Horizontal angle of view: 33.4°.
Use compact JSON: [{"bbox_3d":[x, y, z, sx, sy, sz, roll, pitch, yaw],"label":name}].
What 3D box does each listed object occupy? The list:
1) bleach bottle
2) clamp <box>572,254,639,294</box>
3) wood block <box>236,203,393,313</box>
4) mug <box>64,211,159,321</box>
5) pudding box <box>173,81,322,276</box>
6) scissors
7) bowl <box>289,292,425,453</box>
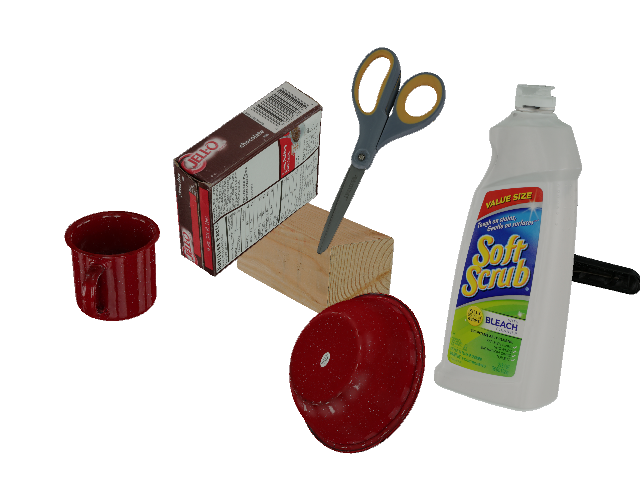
[{"bbox_3d":[0.152,0.002,0.850,0.103,0.251,0.067,13,15,40],"label":"bleach bottle"},{"bbox_3d":[0.232,0.023,1.060,0.120,0.039,0.171,-8,32,-14],"label":"clamp"},{"bbox_3d":[-0.011,0.018,1.300,0.090,0.090,0.206,-7,19,-34],"label":"wood block"},{"bbox_3d":[-0.209,0.033,1.063,0.093,0.081,0.117,6,30,6],"label":"mug"},{"bbox_3d":[-0.048,-0.042,0.729,0.039,0.090,0.113,36,55,25],"label":"pudding box"},{"bbox_3d":[0.059,-0.080,0.977,0.096,0.202,0.016,7,-11,10],"label":"scissors"},{"bbox_3d":[0.021,0.120,1.027,0.162,0.162,0.055,0,-19,46],"label":"bowl"}]
